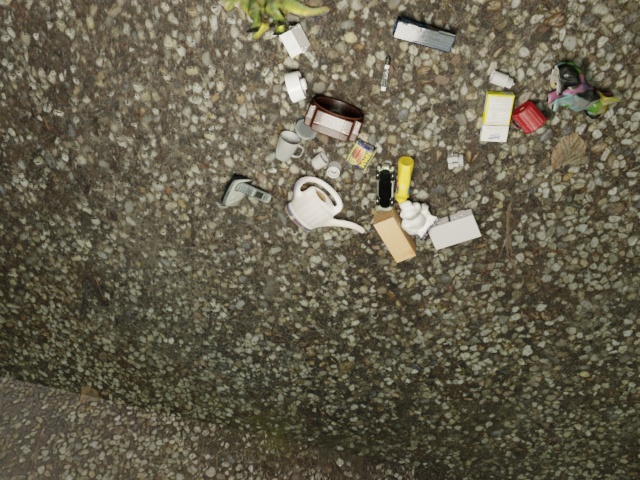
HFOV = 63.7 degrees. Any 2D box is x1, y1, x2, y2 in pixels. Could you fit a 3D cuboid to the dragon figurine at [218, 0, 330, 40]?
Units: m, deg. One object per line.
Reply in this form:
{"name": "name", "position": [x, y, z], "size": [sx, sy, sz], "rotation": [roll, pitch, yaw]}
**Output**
{"name": "dragon figurine", "position": [-0.154, -0.792, 1.666], "size": [0.409, 0.243, 0.122], "rotation": [-4, 0, 27]}

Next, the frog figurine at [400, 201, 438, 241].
{"name": "frog figurine", "position": [0.370, -0.094, 2.036], "size": [0.158, 0.135, 0.125], "rotation": [36, 28, -12]}

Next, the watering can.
{"name": "watering can", "position": [0.006, -0.106, 2.101], "size": [0.222, 0.344, 0.106], "rotation": [-34, 21, 27]}
